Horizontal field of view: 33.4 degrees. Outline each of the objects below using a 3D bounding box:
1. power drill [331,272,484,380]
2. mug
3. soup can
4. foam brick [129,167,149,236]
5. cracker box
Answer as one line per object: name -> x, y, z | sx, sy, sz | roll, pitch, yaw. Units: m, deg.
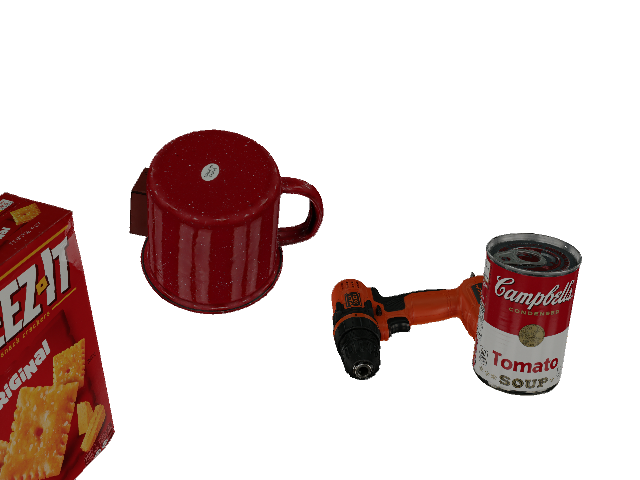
power drill -> 0.107, 0.094, 1.206 | 0.187, 0.057, 0.184 | -3, 27, -3
mug -> -0.055, -0.015, 0.672 | 0.117, 0.093, 0.081 | -3, -40, -9
soup can -> 0.150, 0.054, 0.786 | 0.068, 0.102, 0.068 | 3, 24, -1
foam brick -> -0.149, -0.035, 1.083 | 0.078, 0.051, 0.053 | 9, 31, 3
cracker box -> -0.227, 0.101, 0.746 | 0.072, 0.214, 0.164 | 13, 36, 22
